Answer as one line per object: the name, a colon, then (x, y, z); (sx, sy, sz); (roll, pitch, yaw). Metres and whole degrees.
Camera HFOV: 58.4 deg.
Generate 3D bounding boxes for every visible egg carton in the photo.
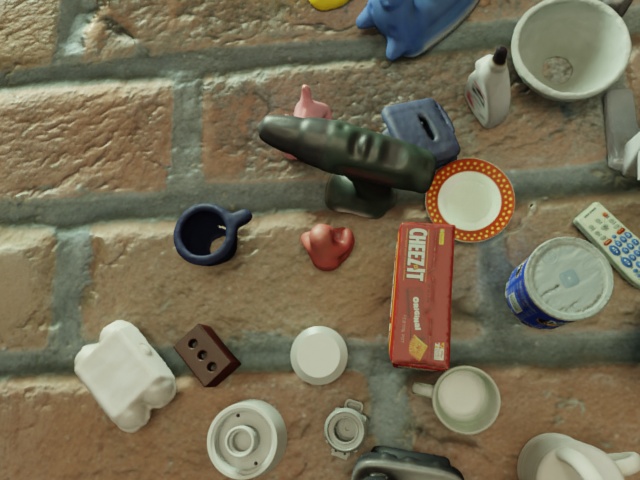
egg carton: (-0.281, 0.196, 0.833); (0.107, 0.069, 0.150); (-45, 75, -4)

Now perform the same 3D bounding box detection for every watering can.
watering can: (0.295, 0.293, 0.671); (0.173, 0.194, 0.100); (-44, 75, -4)

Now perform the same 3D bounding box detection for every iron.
iron: (0.179, -0.402, 0.878); (0.258, 0.141, 0.118); (-39, 75, -3)

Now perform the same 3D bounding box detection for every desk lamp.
desk lamp: (0.456, -0.149, 0.745); (0.118, 0.214, 0.203); (-1, 77, 8)

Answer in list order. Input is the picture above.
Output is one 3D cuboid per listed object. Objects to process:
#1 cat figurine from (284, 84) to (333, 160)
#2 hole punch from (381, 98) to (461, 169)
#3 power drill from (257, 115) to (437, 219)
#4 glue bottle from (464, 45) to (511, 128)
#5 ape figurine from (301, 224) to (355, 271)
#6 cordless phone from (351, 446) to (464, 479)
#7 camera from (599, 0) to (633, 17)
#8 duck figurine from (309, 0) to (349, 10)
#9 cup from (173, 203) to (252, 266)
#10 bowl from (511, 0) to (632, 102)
cat figurine: (-0.028, -0.170, 0.862); (0.067, 0.118, 0.128); (9, 78, 10)
hole punch: (0.149, -0.157, 0.850); (0.101, 0.091, 0.108); (-25, 75, 1)
power drill: (0.042, -0.098, 0.789); (0.229, 0.208, 0.076); (11, 78, 10)
glue bottle: (0.243, -0.225, 0.812); (0.037, 0.173, 0.078); (-30, 75, 0)
ape figurine: (0.008, 0.003, 0.830); (0.077, 0.092, 0.076); (16, 79, 11)
cordless phone: (0.106, 0.313, 0.695); (0.147, 0.185, 0.094); (2, 77, 8)
camera: (0.434, -0.425, 0.872); (0.143, 0.101, 0.137); (41, 85, 14)
duck figurine: (0.022, -0.439, 0.936); (0.104, 0.086, 0.077); (-38, 75, -3)
cup: (-0.147, -0.006, 0.851); (0.118, 0.095, 0.091); (-27, 75, 1)
bowl: (0.366, -0.274, 0.858); (0.167, 0.075, 0.167); (-2, 77, 7)
